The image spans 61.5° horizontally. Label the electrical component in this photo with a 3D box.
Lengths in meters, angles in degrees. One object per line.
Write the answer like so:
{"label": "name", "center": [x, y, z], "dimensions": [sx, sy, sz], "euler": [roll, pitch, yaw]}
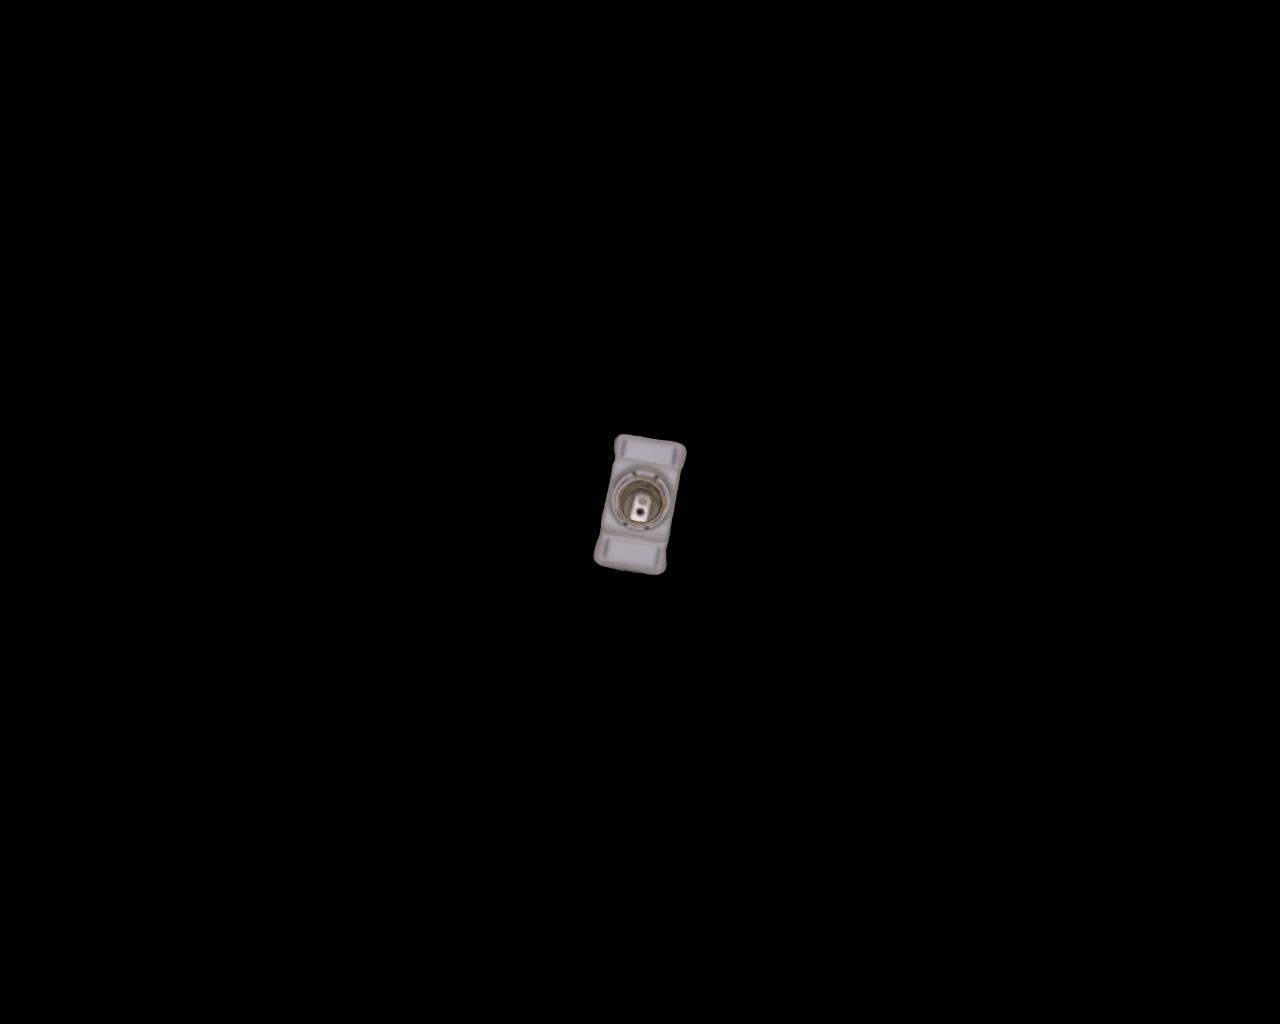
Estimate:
{"label": "electrical component", "center": [0.001, -0.003, 0.650], "dimensions": [0.042, 0.081, 0.063], "euler": [11, -11, 2]}
